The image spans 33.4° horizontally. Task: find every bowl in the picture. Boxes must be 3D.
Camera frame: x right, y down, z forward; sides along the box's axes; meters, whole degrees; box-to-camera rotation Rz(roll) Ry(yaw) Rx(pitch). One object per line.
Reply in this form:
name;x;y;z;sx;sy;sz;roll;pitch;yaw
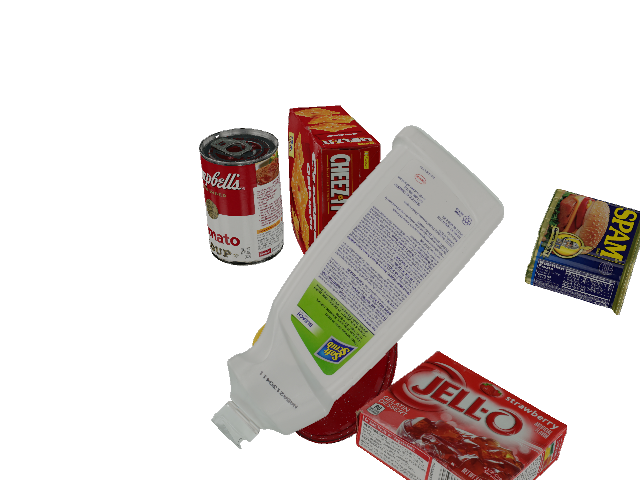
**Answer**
bowl;-0.003;0.116;1.051;0.162;0.162;0.055;0;-18;45

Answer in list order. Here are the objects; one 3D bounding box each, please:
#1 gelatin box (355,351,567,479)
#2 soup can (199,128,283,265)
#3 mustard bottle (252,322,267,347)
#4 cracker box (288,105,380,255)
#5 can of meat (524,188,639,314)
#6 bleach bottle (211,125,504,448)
gelatin box;0.075;0.104;0.575;0.089;0.030;0.073;30;41;32
soup can;-0.068;-0.038;0.932;0.068;0.102;0.068;-2;31;1
mustard bottle;-0.031;0.138;1.258;0.096;0.058;0.192;-7;31;-8
cracker box;0.012;-0.049;1.173;0.072;0.164;0.214;-4;18;-8
can of meat;0.232;0.006;0.927;0.084;0.057;0.102;17;46;17
bleach bottle;0.014;0.040;0.761;0.102;0.250;0.068;43;-9;9
